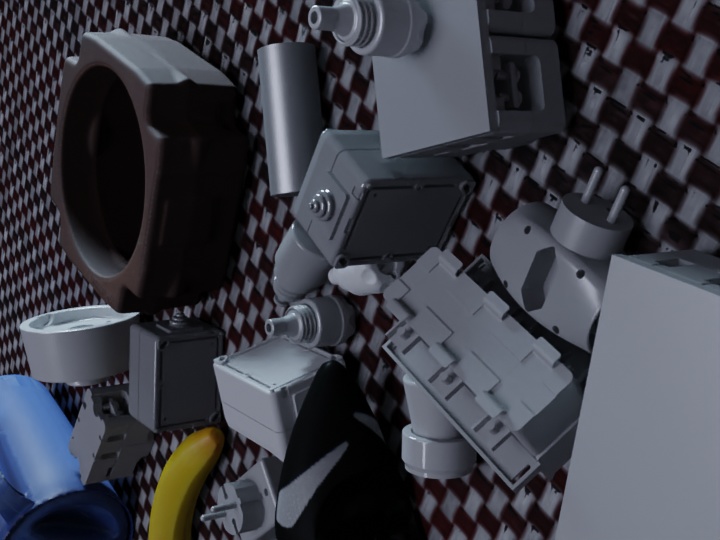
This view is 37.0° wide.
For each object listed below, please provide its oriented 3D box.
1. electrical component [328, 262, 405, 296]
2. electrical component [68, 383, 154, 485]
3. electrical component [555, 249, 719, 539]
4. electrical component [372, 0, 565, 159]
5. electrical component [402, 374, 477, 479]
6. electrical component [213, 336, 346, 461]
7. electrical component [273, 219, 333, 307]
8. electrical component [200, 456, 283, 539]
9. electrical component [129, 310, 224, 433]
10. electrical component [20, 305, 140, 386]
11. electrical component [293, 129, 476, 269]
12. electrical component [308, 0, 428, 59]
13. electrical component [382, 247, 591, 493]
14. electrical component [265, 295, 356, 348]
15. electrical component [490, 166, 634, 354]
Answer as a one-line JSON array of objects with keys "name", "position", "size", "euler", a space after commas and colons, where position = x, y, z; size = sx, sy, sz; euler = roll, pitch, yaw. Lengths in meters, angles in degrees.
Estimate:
[{"name": "electrical component", "position": [0.000, 0.000, 0.694], "size": [0.061, 0.035, 0.035], "euler": [-14, 82, 56]}, {"name": "electrical component", "position": [-0.231, 0.153, 1.010], "size": [0.050, 0.056, 0.089], "euler": [56, 135, 33]}, {"name": "electrical component", "position": [0.150, 0.075, 0.473], "size": [0.089, 0.062, 0.150], "euler": [28, 116, 49]}, {"name": "electrical component", "position": [0.055, -0.140, 0.577], "size": [0.089, 0.062, 0.150], "euler": [-7, 89, 54]}, {"name": "electrical component", "position": [0.047, 0.089, 0.631], "size": [0.045, 0.045, 0.055], "euler": [13, 105, 53]}, {"name": "electrical component", "position": [-0.048, 0.090, 0.741], "size": [0.096, 0.062, 0.061], "euler": [18, 123, 52]}, {"name": "electrical component", "position": [-0.040, -0.003, 0.743], "size": [0.040, 0.040, 0.078], "euler": [61, 138, 29]}, {"name": "electrical component", "position": [-0.079, 0.171, 0.786], "size": [0.065, 0.077, 0.047], "euler": [-46, 58, 46]}, {"name": "electrical component", "position": [-0.154, 0.078, 0.891], "size": [0.061, 0.062, 0.096], "euler": [19, 109, 52]}, {"name": "electrical component", "position": [-0.255, 0.073, 0.994], "size": [0.108, 0.108, 0.060], "euler": [9, 107, 53]}, {"name": "electrical component", "position": [0.006, -0.044, 0.627], "size": [0.061, 0.096, 0.061], "euler": [53, 133, 36]}, {"name": "electrical component", "position": [0.002, -0.125, 0.544], "size": [0.035, 0.061, 0.035], "euler": [9, 102, 53]}, {"name": "electrical component", "position": [0.069, 0.045, 0.569], "size": [0.079, 0.063, 0.121], "euler": [-43, 49, -1]}, {"name": "electrical component", "position": [-0.035, 0.036, 0.722], "size": [0.035, 0.061, 0.035], "euler": [10, 102, 54]}, {"name": "electrical component", "position": [0.110, -0.012, 0.533], "size": [0.077, 0.043, 0.079], "euler": [46, 129, 41]}]
